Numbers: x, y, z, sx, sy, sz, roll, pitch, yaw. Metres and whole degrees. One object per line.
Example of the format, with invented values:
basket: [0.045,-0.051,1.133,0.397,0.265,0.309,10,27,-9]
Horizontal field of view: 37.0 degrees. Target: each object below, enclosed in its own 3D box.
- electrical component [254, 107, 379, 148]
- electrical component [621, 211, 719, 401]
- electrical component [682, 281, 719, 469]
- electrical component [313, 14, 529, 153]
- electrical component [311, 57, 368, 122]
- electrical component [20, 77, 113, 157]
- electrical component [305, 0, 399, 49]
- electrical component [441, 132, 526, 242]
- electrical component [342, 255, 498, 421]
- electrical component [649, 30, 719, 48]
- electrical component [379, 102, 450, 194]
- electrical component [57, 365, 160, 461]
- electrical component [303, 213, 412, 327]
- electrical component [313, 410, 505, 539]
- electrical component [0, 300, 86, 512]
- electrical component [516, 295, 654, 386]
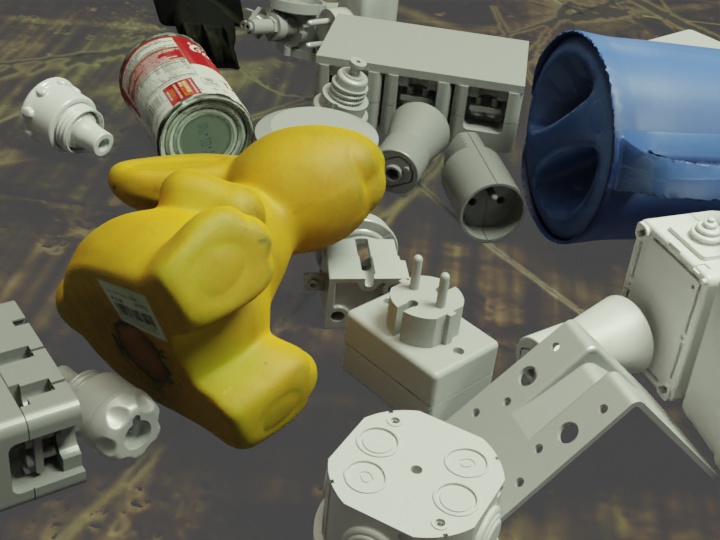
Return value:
electrical component: [-0.030,-0.071,0.706,0.080,0.051,0.080,4,34,-3]
electrical component: [0.183,0.012,0.575,0.061,0.096,0.061,-8,36,-20]
electrical component: [0.213,0.044,0.518,0.078,0.113,0.057,-2,32,-12]
electrical component: [0.046,-0.138,0.808,0.150,0.061,0.089,10,34,5]
electrical component: [-0.013,-0.113,0.753,0.040,0.078,0.040,14,39,-12]
electrical component: [-0.195,-0.098,0.728,0.062,0.048,0.048,32,41,23]
electrical component: [-0.008,-0.195,0.870,0.079,0.077,0.044,-14,39,-27]
electrical component: [0.077,-0.058,0.712,0.043,0.043,0.081,-2,35,-12]
electrical component: [0.032,0.029,0.545,0.047,0.076,0.066,-23,43,-36]
electrical component: [0.271,-0.151,0.876,0.100,0.048,0.100,-20,42,-33]
electrical component: [0.032,-0.082,0.743,0.044,0.044,0.065,15,40,13]
electrical component: [-0.124,0.063,0.507,0.061,0.035,0.035,28,39,34]
electrical component: [0.000,0.000,0.612,0.066,0.048,0.055,0,42,-9]
electrical component: [0.021,0.102,0.456,0.080,0.051,0.080,4,34,-3]
electrical component: [-0.169,0.062,0.487,0.056,0.050,0.089,-16,39,-30]
electrical component: [0.116,0.043,0.570,0.065,0.044,0.044,-17,40,-23]
